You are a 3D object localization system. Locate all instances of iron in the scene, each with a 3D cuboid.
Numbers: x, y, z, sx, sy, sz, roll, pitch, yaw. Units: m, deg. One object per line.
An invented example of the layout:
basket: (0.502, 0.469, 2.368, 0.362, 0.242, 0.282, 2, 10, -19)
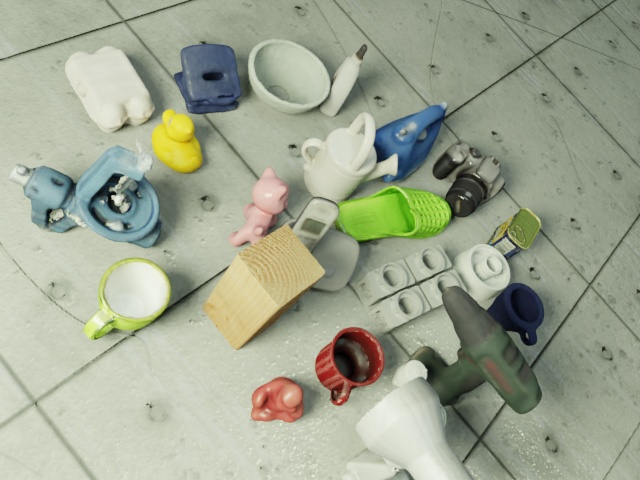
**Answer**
iron: (0.198, -0.227, 1.171, 0.118, 0.141, 0.259, 48, 54, 4)

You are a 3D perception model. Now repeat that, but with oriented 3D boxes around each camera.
camera: (0.307, -0.124, 1.195, 0.143, 0.100, 0.137, 41, 54, -1)

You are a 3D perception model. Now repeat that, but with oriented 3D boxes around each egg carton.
egg carton: (-0.353, -0.254, 0.959, 0.107, 0.069, 0.150, -27, 79, -34)

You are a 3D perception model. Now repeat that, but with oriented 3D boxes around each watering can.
watering can: (0.058, -0.152, 1.031, 0.173, 0.193, 0.101, -7, 67, -29)

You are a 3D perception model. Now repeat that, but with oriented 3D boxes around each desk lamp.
desk lamp: (0.122, 0.314, 0.804, 0.118, 0.213, 0.203, -20, 74, -33)

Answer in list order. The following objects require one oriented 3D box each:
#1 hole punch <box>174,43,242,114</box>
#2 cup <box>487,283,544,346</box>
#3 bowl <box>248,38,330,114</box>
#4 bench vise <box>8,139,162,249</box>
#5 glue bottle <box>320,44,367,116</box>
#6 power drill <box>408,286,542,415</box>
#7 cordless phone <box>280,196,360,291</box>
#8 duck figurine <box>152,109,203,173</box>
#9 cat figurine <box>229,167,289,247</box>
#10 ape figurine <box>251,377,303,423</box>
hole punch: (-0.198, -0.293, 1.043, 0.109, 0.091, 0.101, -15, 71, -31)
cup: (0.362, 0.151, 1.081, 0.092, 0.094, 0.117, 1, 64, -26)
bowl: (-0.069, -0.307, 1.124, 0.168, 0.074, 0.167, 12, 60, -20)
bench vise: (-0.312, -0.062, 0.785, 0.208, 0.219, 0.121, 1, 64, -26)
glue bottle: (0.052, -0.324, 1.131, 0.037, 0.173, 0.078, 19, 57, -16)
power drill: (0.233, 0.193, 0.926, 0.229, 0.208, 0.076, 45, 54, 1)
cordless phone: (0.009, 0.003, 0.929, 0.148, 0.184, 0.094, 15, 59, -18)
duck figurine: (-0.234, -0.172, 0.964, 0.078, 0.086, 0.104, -31, 81, -35)
cat figurine: (-0.091, -0.051, 0.951, 0.067, 0.117, 0.128, 25, 56, -12)
ape figurine: (-0.053, 0.232, 0.835, 0.078, 0.092, 0.076, 41, 54, -1)
